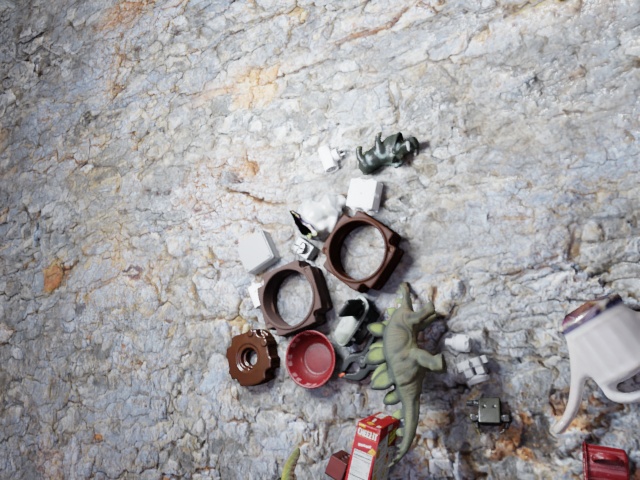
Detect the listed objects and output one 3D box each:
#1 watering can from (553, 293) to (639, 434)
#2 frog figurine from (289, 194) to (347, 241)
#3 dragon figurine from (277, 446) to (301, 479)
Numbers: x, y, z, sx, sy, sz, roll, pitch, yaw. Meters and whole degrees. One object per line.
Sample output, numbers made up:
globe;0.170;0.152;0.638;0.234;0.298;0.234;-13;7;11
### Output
watering can;0.619;0.264;1.145;0.345;0.103;0.228;-37;64;15
frog figurine;0.005;-0.079;1.560;0.161;0.120;0.139;-37;49;-24
dragon figurine;-0.074;0.773;1.357;0.246;0.122;0.404;37;113;29
